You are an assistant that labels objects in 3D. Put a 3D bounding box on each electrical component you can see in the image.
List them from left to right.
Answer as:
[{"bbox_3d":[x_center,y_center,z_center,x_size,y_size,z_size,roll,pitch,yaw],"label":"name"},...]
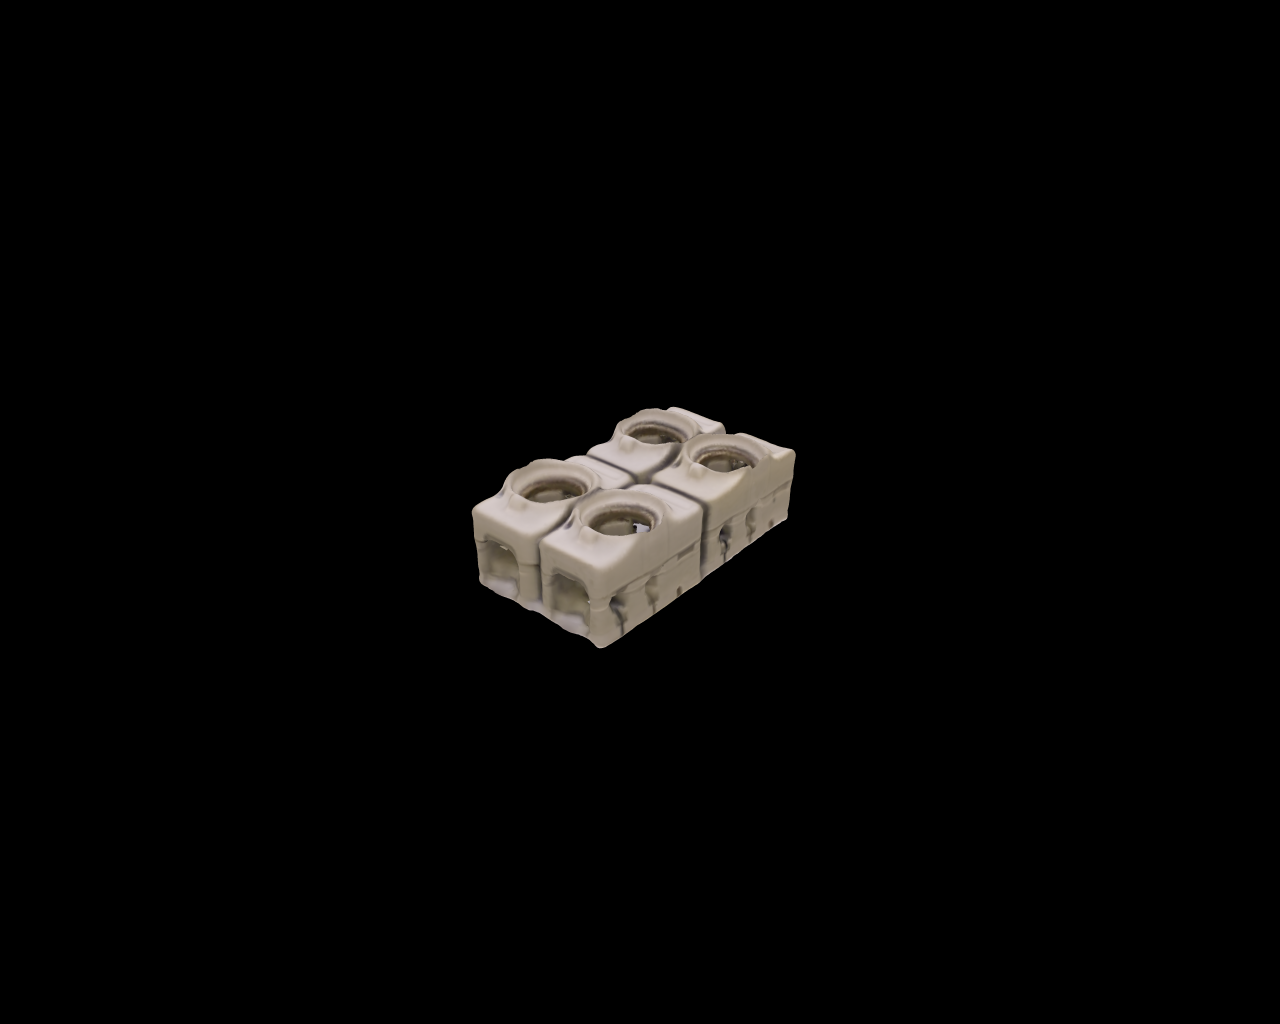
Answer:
[{"bbox_3d":[0.001,-0.003,0.650,0.105,0.060,0.186,24,39,34],"label":"electrical component"}]
